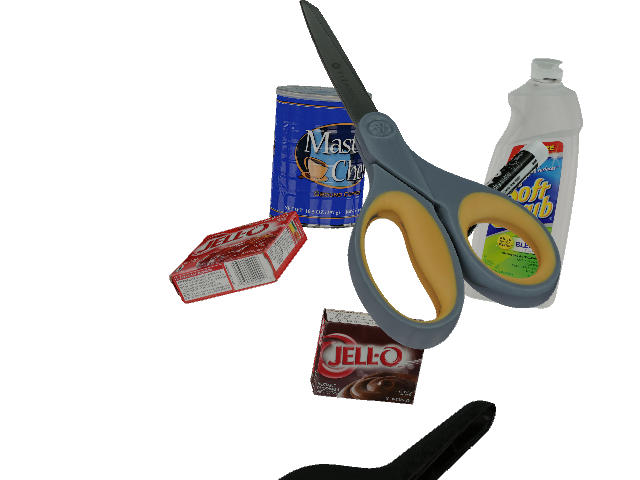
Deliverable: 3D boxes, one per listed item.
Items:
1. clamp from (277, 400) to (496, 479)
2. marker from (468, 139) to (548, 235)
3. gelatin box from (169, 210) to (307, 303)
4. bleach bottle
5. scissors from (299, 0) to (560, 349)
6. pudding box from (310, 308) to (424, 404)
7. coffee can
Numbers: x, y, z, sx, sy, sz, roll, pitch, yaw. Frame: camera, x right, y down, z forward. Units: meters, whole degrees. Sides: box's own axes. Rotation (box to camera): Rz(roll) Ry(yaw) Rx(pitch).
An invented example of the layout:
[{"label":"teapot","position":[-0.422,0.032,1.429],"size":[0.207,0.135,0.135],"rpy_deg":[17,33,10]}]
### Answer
[{"label":"clamp","position":[0.038,0.161,0.648],"size":[0.210,0.036,0.164],"rpy_deg":[-5,29,-3]},{"label":"marker","position":[0.124,-0.033,0.766],"size":[0.121,0.020,0.020],"rpy_deg":[-42,25,-31]},{"label":"gelatin box","position":[-0.064,0.013,0.836],"size":[0.089,0.030,0.073],"rpy_deg":[-14,20,27]},{"label":"bleach bottle","position":[0.209,-0.060,1.093],"size":[0.103,0.251,0.068],"rpy_deg":[9,20,15]},{"label":"scissors","position":[0.045,-0.039,0.469],"size":[0.096,0.202,0.016],"rpy_deg":[2,-40,-10]},{"label":"pudding box","position":[0.052,0.125,1.147],"size":[0.113,0.090,0.039],"rpy_deg":[6,24,-8]},{"label":"coffee can","position":[-0.001,-0.092,1.150],"size":[0.103,0.140,0.103],"rpy_deg":[4,12,-1]}]
